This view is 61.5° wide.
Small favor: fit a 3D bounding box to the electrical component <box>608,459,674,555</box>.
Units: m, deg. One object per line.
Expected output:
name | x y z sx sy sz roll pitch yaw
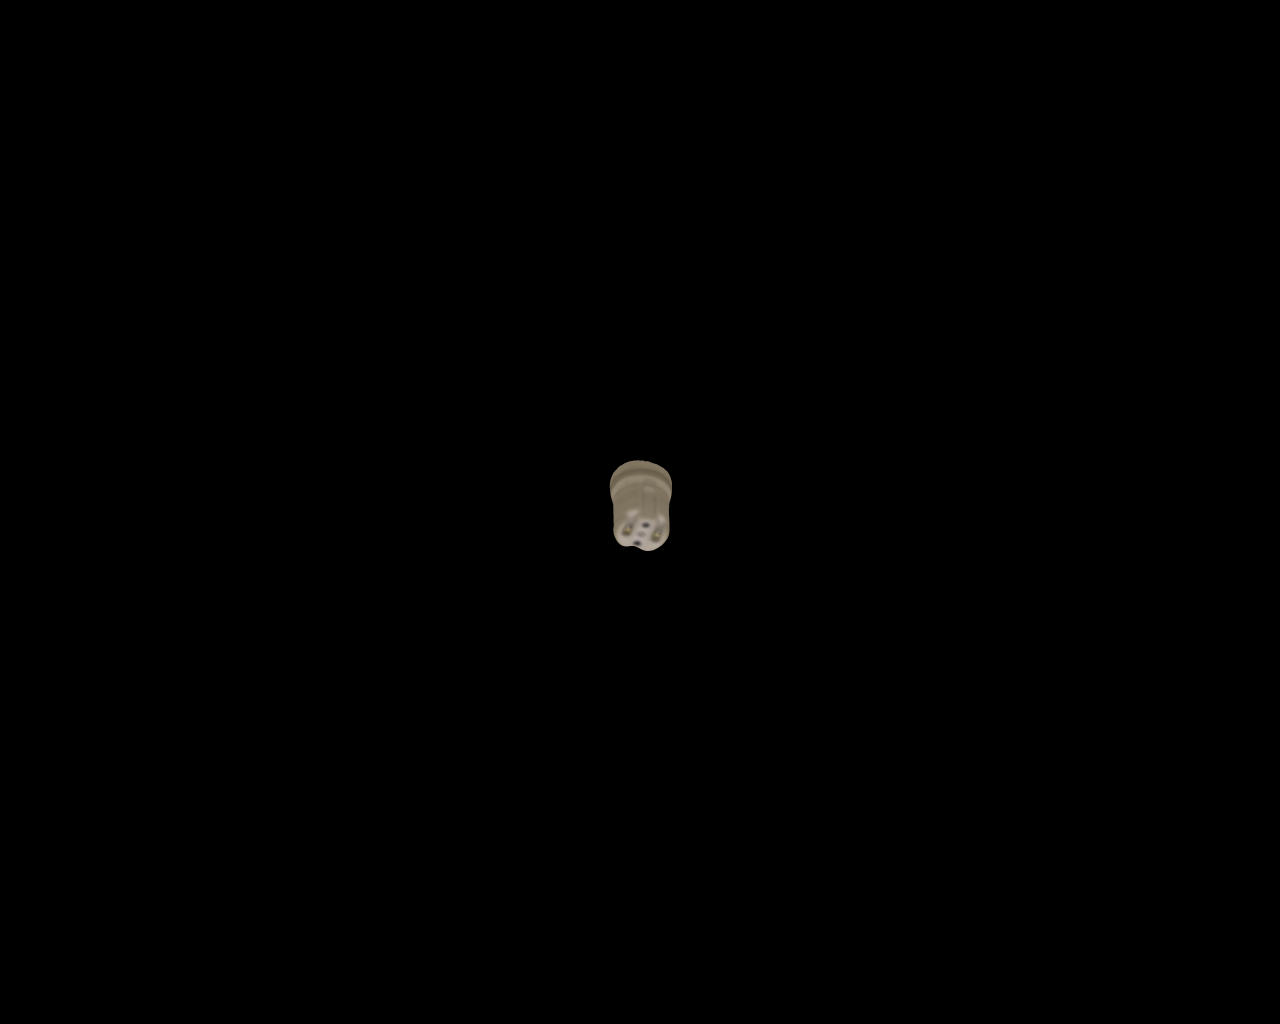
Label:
electrical component | 0.001 -0.003 0.650 0.040 0.046 0.040 0 -42 0
